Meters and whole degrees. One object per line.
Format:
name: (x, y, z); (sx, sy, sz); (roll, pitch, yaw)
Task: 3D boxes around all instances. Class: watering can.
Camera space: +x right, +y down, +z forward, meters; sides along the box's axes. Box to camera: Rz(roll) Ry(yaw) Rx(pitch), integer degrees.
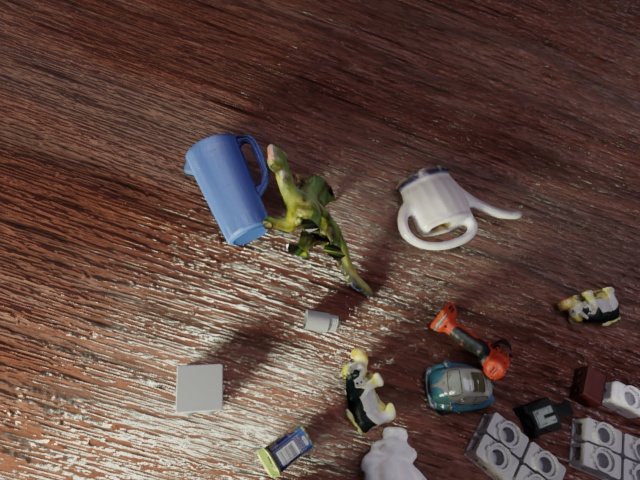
watering can: (0.343, -0.094, 1.340); (0.349, 0.102, 0.228); (-16, 69, -20)

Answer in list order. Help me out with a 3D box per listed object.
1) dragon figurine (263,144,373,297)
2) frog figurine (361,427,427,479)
dragon figurine: (0.004, -0.061, 1.216); (0.405, 0.121, 0.249); (45, 38, -27)
frog figurine: (0.149, 0.454, 1.010); (0.138, 0.120, 0.162); (19, 71, 16)
